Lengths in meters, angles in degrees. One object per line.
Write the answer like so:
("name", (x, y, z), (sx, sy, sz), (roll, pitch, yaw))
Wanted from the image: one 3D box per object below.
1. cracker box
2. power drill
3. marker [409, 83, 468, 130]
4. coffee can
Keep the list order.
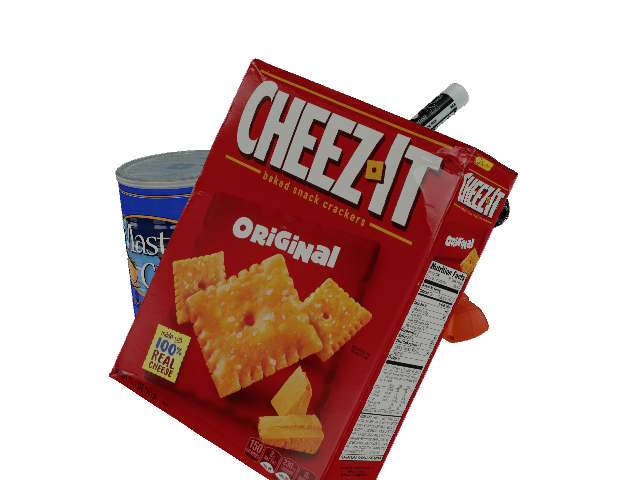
("cracker box", (-0.009, 0.022, 0.620), (0.164, 0.214, 0.072), (27, 4, 31))
("power drill", (0.134, 0.007, 1.102), (0.057, 0.188, 0.185), (-15, 26, -22))
("marker", (0.066, -0.078, 0.794), (0.121, 0.020, 0.020), (-41, 21, -26))
("coffee can", (-0.106, 0.006, 0.865), (0.103, 0.140, 0.103), (-4, 17, 1))
